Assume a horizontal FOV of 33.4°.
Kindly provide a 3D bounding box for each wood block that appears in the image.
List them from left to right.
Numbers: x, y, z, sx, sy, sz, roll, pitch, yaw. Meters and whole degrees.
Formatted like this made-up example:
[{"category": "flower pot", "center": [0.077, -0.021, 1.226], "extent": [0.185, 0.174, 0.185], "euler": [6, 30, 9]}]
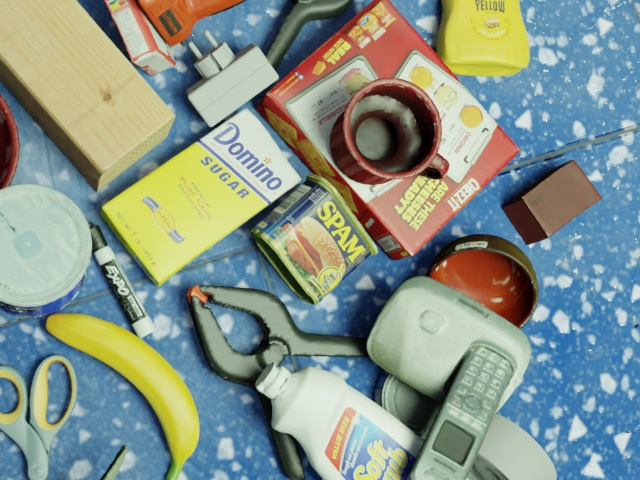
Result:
[{"category": "wood block", "center": [-0.240, -0.158, 0.999], "extent": [0.090, 0.090, 0.206], "euler": [-41, 93, -16]}]

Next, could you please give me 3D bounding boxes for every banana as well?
[{"category": "banana", "center": [-0.172, 0.133, 1.001], "extent": [0.069, 0.037, 0.198], "euler": [-38, 92, -16]}]

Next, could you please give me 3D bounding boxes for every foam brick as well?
[{"category": "foam brick", "center": [0.242, -0.040, 1.118], "extent": [0.078, 0.051, 0.053], "euler": [-34, 90, -16]}]

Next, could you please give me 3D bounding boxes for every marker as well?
[{"category": "marker", "center": [-0.194, 0.037, 1.019], "extent": [0.020, 0.020, 0.121], "euler": [-29, 90, -16]}]

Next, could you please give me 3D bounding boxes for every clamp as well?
[{"category": "clamp", "center": [-0.037, 0.107, 1.037], "extent": [0.210, 0.036, 0.164], "euler": [46, 74, -7]}, {"category": "clamp", "center": [-0.020, -0.244, 1.092], "extent": [0.171, 0.039, 0.120], "euler": [-20, 94, -9]}]

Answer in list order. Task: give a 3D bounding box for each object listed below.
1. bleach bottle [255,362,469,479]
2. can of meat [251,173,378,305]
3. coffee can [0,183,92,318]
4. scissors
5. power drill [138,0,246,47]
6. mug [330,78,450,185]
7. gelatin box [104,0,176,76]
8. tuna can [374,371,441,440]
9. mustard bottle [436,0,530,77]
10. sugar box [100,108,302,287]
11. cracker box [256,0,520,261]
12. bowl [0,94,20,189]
[{"category": "bleach bottle", "center": [0.039, 0.207, 1.006], "extent": [0.250, 0.068, 0.102], "euler": [39, 90, -12]}, {"category": "can of meat", "center": [-0.007, 0.001, 1.038], "extent": [0.084, 0.058, 0.102], "euler": [-42, 118, -13]}, {"category": "coffee can", "center": [-0.256, 0.013, 0.944], "extent": [0.102, 0.140, 0.103], "euler": [2, 81, -13]}, {"category": "scissors", "center": [-0.276, 0.201, 0.978], "extent": [0.096, 0.016, 0.202], "euler": [13, 79, -10]}, {"category": "power drill", "center": [-0.079, -0.257, 0.986], "extent": [0.187, 0.184, 0.057], "euler": [-21, 72, 3]}, {"category": "mug", "center": [0.067, -0.090, 0.994], "extent": [0.117, 0.082, 0.093], "euler": [28, 79, -9]}, {"category": "gelatin box", "center": [-0.173, -0.201, 1.022], "extent": [0.030, 0.089, 0.073], "euler": [-24, 89, 4]}, {"category": "tuna can", "center": [0.098, 0.159, 1.064], "extent": [0.086, 0.034, 0.086], "euler": [2, 82, -13]}, {"category": "mustard bottle", "center": [0.169, -0.273, 1.131], "extent": [0.096, 0.058, 0.191], "euler": [1, 82, -13]}, {"category": "sugar box", "center": [-0.114, -0.043, 1.036], "extent": [0.176, 0.048, 0.093], "euler": [-38, 92, -14]}, {"category": "cracker box", "center": [0.068, -0.111, 1.077], "extent": [0.164, 0.072, 0.213], "euler": [-43, 94, -14]}, {"category": "bowl", "center": [-0.357, -0.081, 0.978], "extent": [0.162, 0.055, 0.162], "euler": [2, 82, -13]}]
